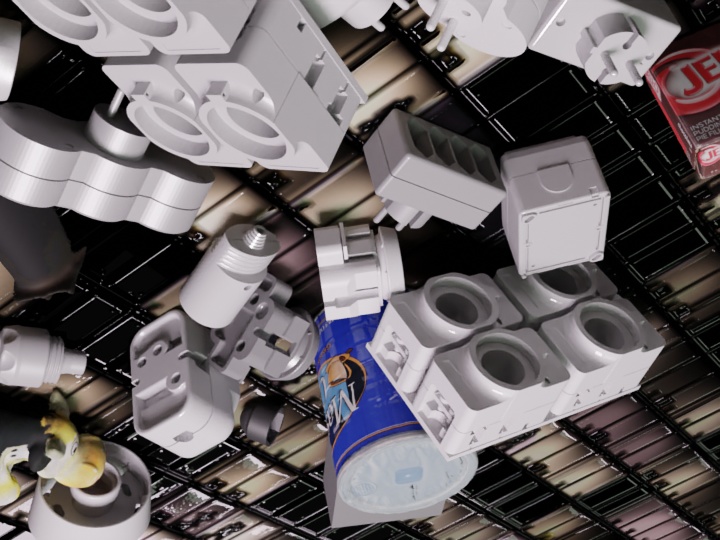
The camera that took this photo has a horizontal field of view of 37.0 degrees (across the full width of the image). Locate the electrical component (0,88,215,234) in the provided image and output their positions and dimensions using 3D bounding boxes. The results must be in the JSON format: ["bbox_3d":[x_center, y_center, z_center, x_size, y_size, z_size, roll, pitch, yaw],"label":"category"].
[{"bbox_3d":[-0.144,-0.072,0.627,0.138,0.052,0.073,11,118,-41],"label":"electrical component"}]

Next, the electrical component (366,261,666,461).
[{"bbox_3d":[0.115,0.051,0.766,0.186,0.105,0.060,-14,142,-33],"label":"electrical component"}]

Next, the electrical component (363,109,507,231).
[{"bbox_3d":[0.039,-0.054,0.713,0.083,0.047,0.075,17,131,-31],"label":"electrical component"}]

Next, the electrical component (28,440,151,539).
[{"bbox_3d":[-0.221,0.190,0.887,0.099,0.099,0.064,3,131,-19],"label":"electrical component"}]

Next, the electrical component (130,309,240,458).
[{"bbox_3d":[-0.128,0.085,0.790,0.054,0.095,0.059,-30,137,19],"label":"electrical component"}]

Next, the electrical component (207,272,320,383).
[{"bbox_3d":[-0.067,0.047,0.788,0.057,0.058,0.078,32,87,-42],"label":"electrical component"}]

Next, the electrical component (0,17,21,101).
[{"bbox_3d":[-0.230,-0.107,0.580,0.077,0.044,0.079,9,135,-25],"label":"electrical component"}]

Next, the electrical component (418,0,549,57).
[{"bbox_3d":[0.054,-0.150,0.562,0.052,0.073,0.138,19,166,28],"label":"electrical component"}]

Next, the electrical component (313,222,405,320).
[{"bbox_3d":[0.000,0.000,0.757,0.057,0.058,0.078,-8,139,-2],"label":"electrical component"}]

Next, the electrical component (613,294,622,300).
[{"bbox_3d":[0.192,0.060,0.883,0.080,0.051,0.080,-8,139,-7],"label":"electrical component"}]

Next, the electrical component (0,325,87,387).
[{"bbox_3d":[-0.230,0.064,0.777,0.062,0.043,0.043,10,135,-26],"label":"electrical component"}]

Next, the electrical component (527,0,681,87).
[{"bbox_3d":[0.144,-0.134,0.627,0.083,0.075,0.047,13,134,-27],"label":"electrical component"}]

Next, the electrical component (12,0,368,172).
[{"bbox_3d":[-0.092,-0.123,0.548,0.105,0.060,0.186,7,153,36],"label":"electrical component"}]

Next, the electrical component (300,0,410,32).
[{"bbox_3d":[-0.006,-0.158,0.583,0.077,0.044,0.079,-37,134,25],"label":"electrical component"}]

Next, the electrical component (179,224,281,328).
[{"bbox_3d":[-0.088,-0.001,0.742,0.043,0.043,0.081,16,132,-30],"label":"electrical component"}]

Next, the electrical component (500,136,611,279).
[{"bbox_3d":[0.133,-0.042,0.748,0.062,0.061,0.096,-14,148,0],"label":"electrical component"}]
